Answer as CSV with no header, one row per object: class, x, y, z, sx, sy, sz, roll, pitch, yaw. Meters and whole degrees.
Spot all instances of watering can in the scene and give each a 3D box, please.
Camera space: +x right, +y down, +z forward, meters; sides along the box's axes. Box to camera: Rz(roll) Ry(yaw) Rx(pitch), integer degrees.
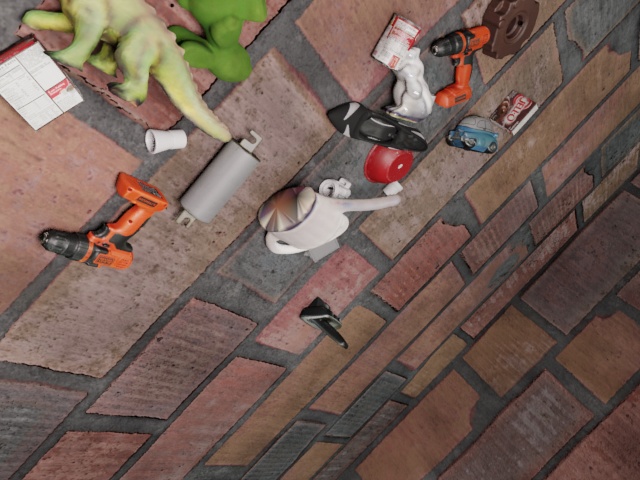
watering can,0.004,-0.062,1.228,0.345,0.106,0.221,-27,148,19

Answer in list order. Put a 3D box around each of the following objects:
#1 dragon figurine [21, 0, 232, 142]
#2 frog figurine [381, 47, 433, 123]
dragon figurine,-0.244,-0.324,0.708,0.406,0.124,0.241,25,103,-35
frog figurine,0.214,-0.358,1.190,0.139,0.123,0.157,-44,155,-70
